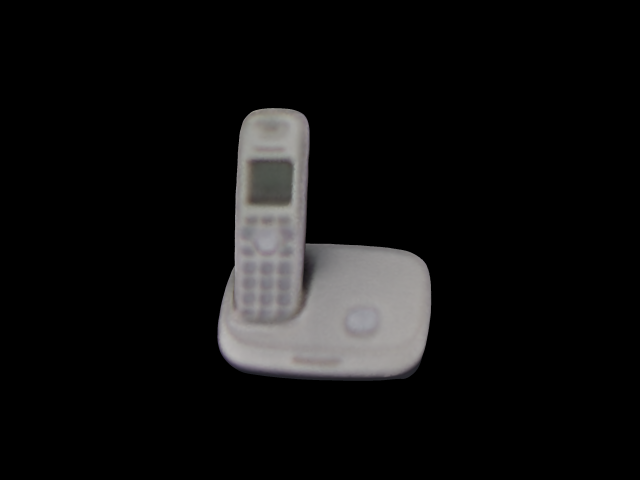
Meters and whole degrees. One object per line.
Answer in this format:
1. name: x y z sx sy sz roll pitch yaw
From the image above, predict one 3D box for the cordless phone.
1. cordless phone: 0.004 0.001 0.400 0.147 0.185 0.094 1 9 8
